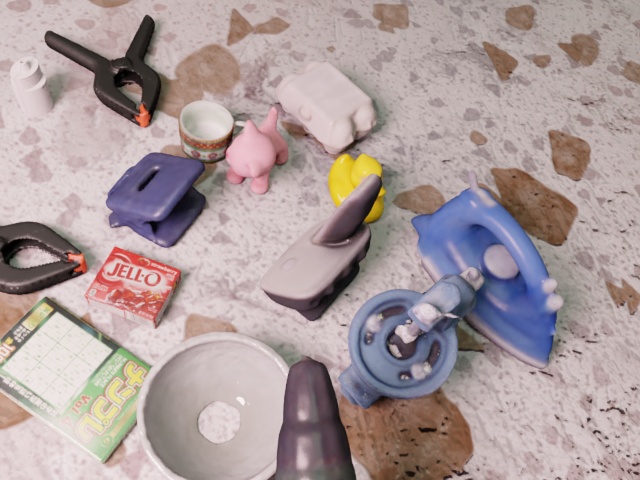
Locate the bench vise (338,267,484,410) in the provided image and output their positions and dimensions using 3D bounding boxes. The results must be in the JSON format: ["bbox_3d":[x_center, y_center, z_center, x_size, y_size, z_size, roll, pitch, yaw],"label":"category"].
[{"bbox_3d":[0.112,0.079,0.637,0.121,0.219,0.208,30,59,6],"label":"bench vise"}]

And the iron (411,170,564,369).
[{"bbox_3d":[0.237,0.035,0.737,0.119,0.141,0.258,-26,69,-24],"label":"iron"}]

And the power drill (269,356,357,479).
[{"bbox_3d":[-0.015,0.245,0.518,0.076,0.208,0.229,-2,61,-13],"label":"power drill"}]

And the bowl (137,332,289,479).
[{"bbox_3d":[-0.106,0.188,0.610,0.167,0.074,0.167,6,59,-9],"label":"bowl"}]

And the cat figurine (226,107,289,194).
[{"bbox_3d":[-0.084,-0.124,0.772,0.067,0.117,0.128,23,58,2],"label":"cat figurine"}]

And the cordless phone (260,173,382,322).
[{"bbox_3d":[0.006,0.002,0.678,0.094,0.185,0.148,35,59,9],"label":"cordless phone"}]

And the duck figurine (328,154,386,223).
[{"bbox_3d":[0.057,-0.086,0.799,0.078,0.086,0.104,-20,66,-22],"label":"duck figurine"}]

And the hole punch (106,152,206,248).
[{"bbox_3d":[-0.208,-0.060,0.722,0.101,0.091,0.109,27,58,4],"label":"hole punch"}]

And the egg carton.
[{"bbox_3d":[0.009,-0.203,0.866,0.150,0.069,0.107,44,61,14],"label":"egg carton"}]
